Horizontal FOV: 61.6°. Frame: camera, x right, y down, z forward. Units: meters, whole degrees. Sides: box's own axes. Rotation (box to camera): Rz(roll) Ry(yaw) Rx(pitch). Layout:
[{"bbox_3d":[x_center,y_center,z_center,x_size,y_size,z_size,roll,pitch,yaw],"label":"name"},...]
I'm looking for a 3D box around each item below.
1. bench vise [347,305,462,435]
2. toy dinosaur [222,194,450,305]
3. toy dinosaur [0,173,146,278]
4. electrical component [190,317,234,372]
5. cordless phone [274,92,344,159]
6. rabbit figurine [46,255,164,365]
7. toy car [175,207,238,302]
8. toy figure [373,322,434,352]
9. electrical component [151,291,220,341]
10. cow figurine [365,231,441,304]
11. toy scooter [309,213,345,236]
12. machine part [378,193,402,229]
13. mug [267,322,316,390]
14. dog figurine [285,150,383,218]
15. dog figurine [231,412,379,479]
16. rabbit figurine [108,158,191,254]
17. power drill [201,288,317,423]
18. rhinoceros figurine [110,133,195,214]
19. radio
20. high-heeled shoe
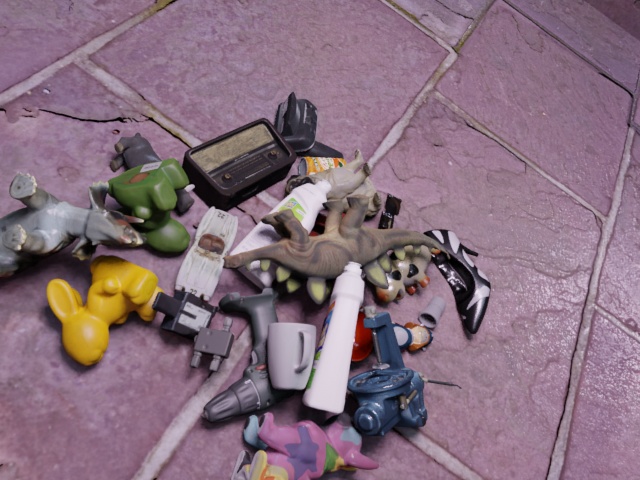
[{"bbox_3d":[0.126,0.229,0.963,0.223,0.129,0.240,-13,91,-44],"label":"bench vise"},{"bbox_3d":[0.048,0.017,1.024,0.471,0.105,0.198,-11,96,-20],"label":"toy dinosaur"},{"bbox_3d":[-0.476,0.002,0.856,0.405,0.192,0.131,-17,77,12],"label":"toy dinosaur"},{"bbox_3d":[-0.180,0.171,0.899,0.063,0.021,0.094,10,66,12],"label":"electrical component"},{"bbox_3d":[-0.016,-0.254,1.282,0.184,0.089,0.146,22,53,-25],"label":"cordless phone"},{"bbox_3d":[-0.360,0.112,0.871,0.162,0.122,0.173,26,69,-4],"label":"rabbit figurine"},{"bbox_3d":[-0.213,0.026,1.022,0.073,0.056,0.202,22,54,-11],"label":"toy car"},{"bbox_3d":[0.172,0.199,1.091,0.154,0.058,0.064,2,99,-25],"label":"toy figure"},{"bbox_3d":[-0.238,0.126,0.919,0.119,0.048,0.075,28,70,-34],"label":"electrical component"},{"bbox_3d":[0.174,0.055,1.161,0.127,0.085,0.195,37,55,-7],"label":"cow figurine"},{"bbox_3d":[-0.002,-0.003,1.124,0.135,0.075,0.184,29,50,-5],"label":"toy scooter"},{"bbox_3d":[0.156,-0.047,1.228,0.039,0.084,0.139,10,43,15],"label":"machine part"},{"bbox_3d":[-0.042,0.193,0.886,0.081,0.110,0.107,11,75,-32],"label":"mug"},{"bbox_3d":[0.031,-0.092,1.199,0.191,0.121,0.172,-24,113,2],"label":"dog figurine"},{"bbox_3d":[-0.019,0.366,0.871,0.219,0.108,0.191,22,56,-16],"label":"dog figurine"},{"bbox_3d":[-0.305,-0.038,0.971,0.159,0.170,0.121,-14,33,3],"label":"rabbit figurine"},{"bbox_3d":[-0.117,0.193,0.950,0.232,0.086,0.207,-8,60,-28],"label":"power drill"},{"bbox_3d":[-0.328,-0.127,1.061,0.190,0.073,0.112,47,43,10],"label":"rhinoceros figurine"},{"bbox_3d":[-0.168,-0.161,1.146,0.229,0.073,0.131,-35,78,-35],"label":"radio"},{"bbox_3d":[0.296,0.083,1.204,0.145,0.086,0.249,19,50,-9],"label":"high-heeled shoe"}]
